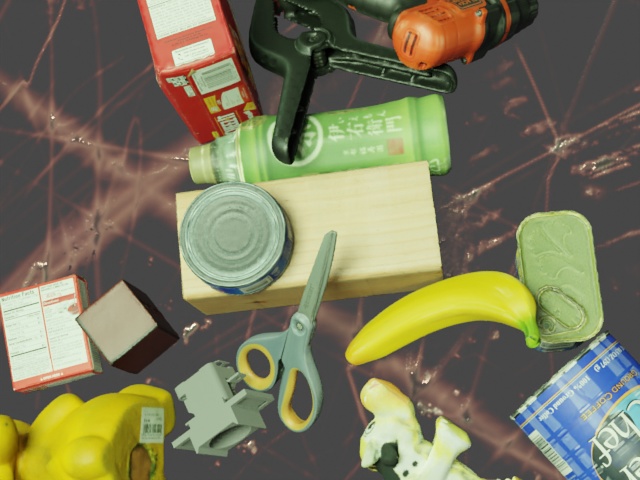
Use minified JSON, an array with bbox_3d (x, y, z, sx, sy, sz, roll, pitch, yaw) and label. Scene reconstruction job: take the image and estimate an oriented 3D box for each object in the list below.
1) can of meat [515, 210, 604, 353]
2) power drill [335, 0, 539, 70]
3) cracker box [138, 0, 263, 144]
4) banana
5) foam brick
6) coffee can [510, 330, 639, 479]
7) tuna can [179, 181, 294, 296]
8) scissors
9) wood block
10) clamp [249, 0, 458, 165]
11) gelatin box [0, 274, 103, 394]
[{"bbox_3d":[0.187,0.037,0.849,0.057,0.084,0.102,-6,76,6],"label":"can of meat"},{"bbox_3d":[0.075,-0.213,0.907,0.188,0.184,0.057,32,126,27],"label":"power drill"},{"bbox_3d":[-0.117,-0.210,0.908,0.072,0.164,0.214,-18,75,1],"label":"cracker box"},{"bbox_3d":[0.098,0.059,0.838,0.037,0.198,0.069,51,52,-20],"label":"banana"},{"bbox_3d":[-0.159,0.074,0.893,0.051,0.078,0.053,-40,77,-4],"label":"foam brick"},{"bbox_3d":[0.229,0.154,0.807,0.103,0.103,0.140,-41,75,-3],"label":"coffee can"},{"bbox_3d":[-0.065,-0.002,0.825,0.086,0.033,0.086,-2,78,8],"label":"tuna can"},{"bbox_3d":[-0.028,0.065,0.846,0.096,0.202,0.016,23,36,31],"label":"scissors"},{"bbox_3d":[-0.006,0.002,0.881,0.206,0.091,0.090,-7,76,6],"label":"wood block"},{"bbox_3d":[-0.009,-0.151,0.904,0.164,0.036,0.210,-30,52,-17],"label":"clamp"},{"bbox_3d":[-0.234,0.081,0.927,0.073,0.030,0.089,-15,75,5],"label":"gelatin box"}]
